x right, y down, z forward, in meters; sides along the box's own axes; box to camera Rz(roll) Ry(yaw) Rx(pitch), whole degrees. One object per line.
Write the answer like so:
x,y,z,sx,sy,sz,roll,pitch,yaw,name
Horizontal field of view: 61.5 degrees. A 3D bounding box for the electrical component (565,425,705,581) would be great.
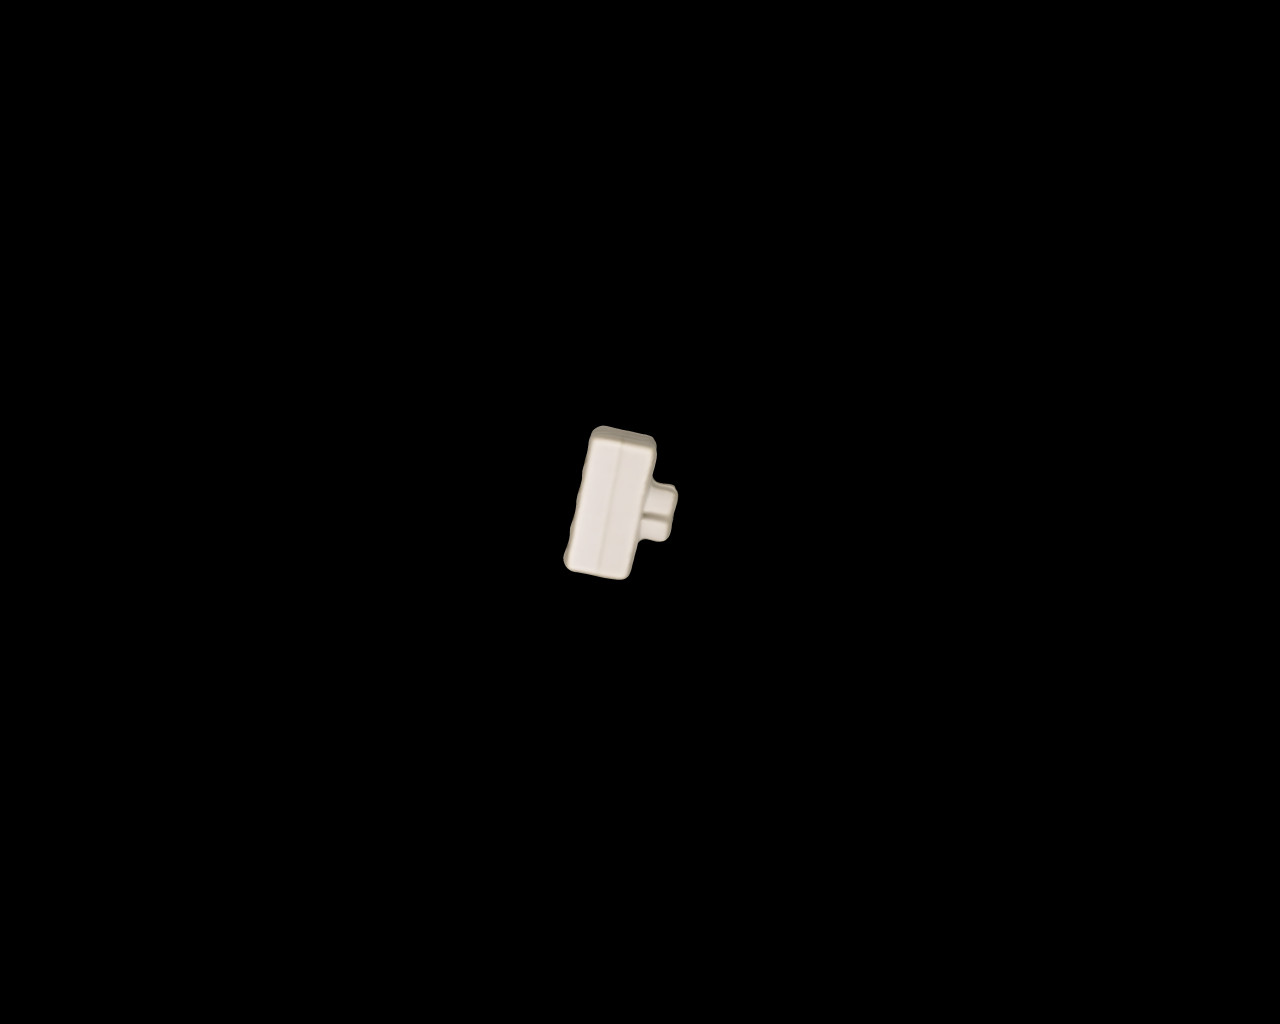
0.001,-0.003,0.650,0.076,0.083,0.047,11,11,-2,electrical component
